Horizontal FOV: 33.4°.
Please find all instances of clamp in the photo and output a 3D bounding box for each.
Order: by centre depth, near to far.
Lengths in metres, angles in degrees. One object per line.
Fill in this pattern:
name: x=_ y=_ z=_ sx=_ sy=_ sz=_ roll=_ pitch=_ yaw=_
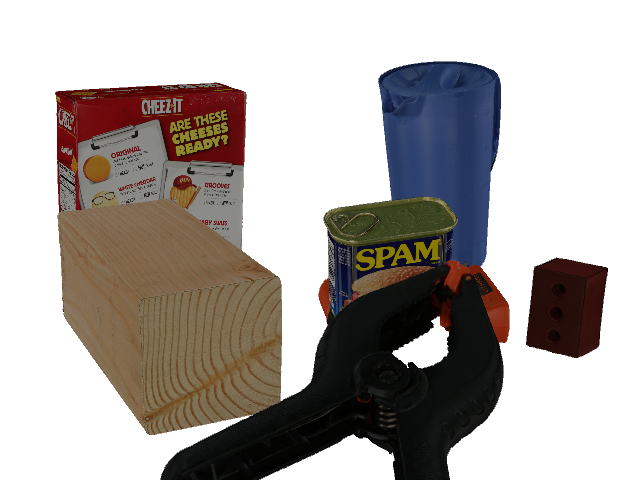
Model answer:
clamp: x=0.033 y=0.073 z=0.428 sx=0.120 sy=0.039 sz=0.171 roll=30 pitch=51 yaw=22

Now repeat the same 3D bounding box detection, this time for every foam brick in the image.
foam brick: x=0.224 y=0.061 z=0.971 sx=0.053 sy=0.078 sz=0.051 roll=12 pitch=18 yaw=35

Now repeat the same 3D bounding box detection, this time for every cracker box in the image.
cracker box: x=-0.157 y=-0.034 z=0.991 sx=0.163 sy=0.214 sz=0.072 roll=-8 pitch=19 yaw=-30

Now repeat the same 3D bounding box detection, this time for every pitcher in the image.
pitcher: x=0.148 y=-0.086 z=1.266 sx=0.149 sy=0.243 sz=0.145 roll=-4 pitch=25 yaw=2

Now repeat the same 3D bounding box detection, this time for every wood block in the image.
wood block: x=-0.108 y=0.042 z=0.724 sx=0.090 sy=0.090 sz=0.206 roll=-8 pitch=19 yaw=-25

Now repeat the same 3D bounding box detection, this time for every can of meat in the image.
can of meat: x=0.055 y=0.018 z=0.851 sx=0.102 sy=0.084 sz=0.057 roll=-8 pitch=30 yaw=-11

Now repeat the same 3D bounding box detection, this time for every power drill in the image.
power drill: x=0.101 y=0.084 z=1.135 sx=0.187 sy=0.057 sz=0.184 roll=-6 pitch=28 yaw=-10
